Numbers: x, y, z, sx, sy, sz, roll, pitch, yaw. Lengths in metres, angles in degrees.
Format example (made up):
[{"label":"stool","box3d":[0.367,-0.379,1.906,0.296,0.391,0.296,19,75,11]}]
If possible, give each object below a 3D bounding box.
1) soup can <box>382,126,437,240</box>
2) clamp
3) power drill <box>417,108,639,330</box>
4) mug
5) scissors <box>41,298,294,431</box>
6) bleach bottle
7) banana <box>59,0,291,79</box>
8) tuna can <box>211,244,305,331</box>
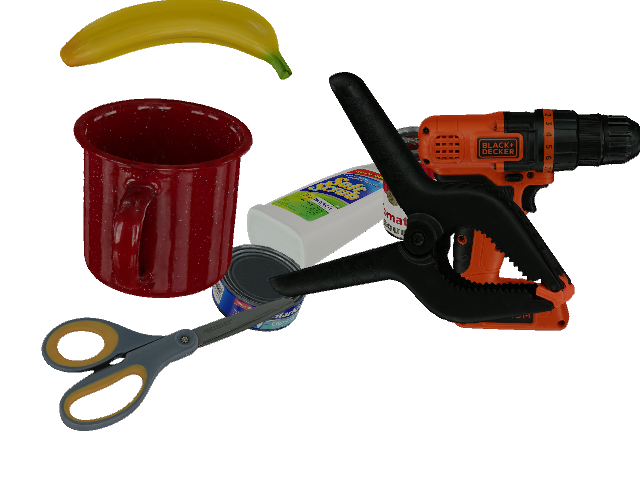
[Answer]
[{"label":"soup can","box3d":[0.098,-0.059,1.115,0.068,0.102,0.068,-2,37,1]},{"label":"clamp","box3d":[0.069,-0.014,0.706,0.210,0.165,0.036,18,17,25]},{"label":"power drill","box3d":[0.176,-0.019,0.906,0.184,0.188,0.057,1,17,10]},{"label":"mug","box3d":[-0.087,-0.017,0.566,0.093,0.081,0.117,8,28,1]},{"label":"scissors","box3d":[-0.122,0.068,0.807,0.201,0.096,0.016,-36,-20,-33]},{"label":"bleach bottle","box3d":[0.032,-0.050,1.339,0.103,0.068,0.250,28,44,35]},{"label":"banana","box3d":[-0.122,-0.178,0.920,0.197,0.069,0.037,2,-33,-2]},{"label":"tuna can","box3d":[-0.057,0.044,0.988,0.086,0.034,0.086,14,36,-11]}]
